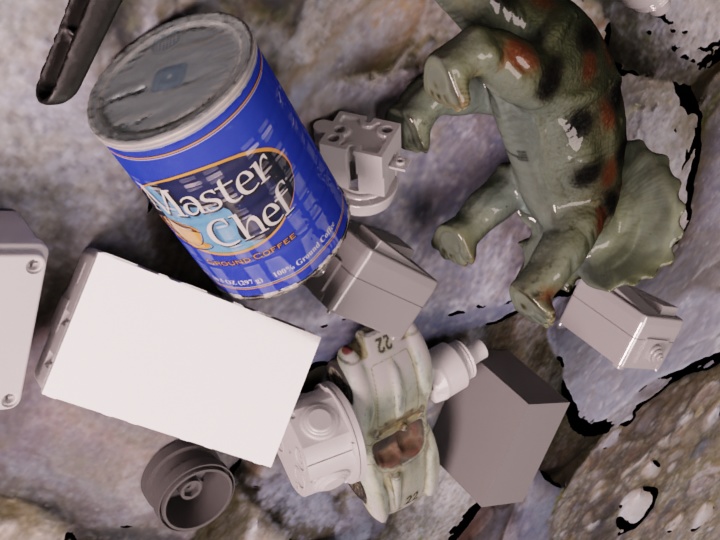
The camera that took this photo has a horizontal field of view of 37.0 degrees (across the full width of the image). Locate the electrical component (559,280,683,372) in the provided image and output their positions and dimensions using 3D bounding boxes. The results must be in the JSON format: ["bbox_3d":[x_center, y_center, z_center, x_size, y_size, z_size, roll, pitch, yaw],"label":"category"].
[{"bbox_3d":[0.238,0.046,0.955,0.062,0.096,0.061,7,113,-40],"label":"electrical component"}]

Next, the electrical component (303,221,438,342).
[{"bbox_3d":[0.000,0.000,0.765,0.096,0.062,0.061,25,102,-45],"label":"electrical component"}]

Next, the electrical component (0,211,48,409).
[{"bbox_3d":[-0.241,0.024,0.600,0.109,0.056,0.108,-1,119,-37],"label":"electrical component"}]

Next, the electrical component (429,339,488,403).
[{"bbox_3d":[0.077,0.079,0.892,0.062,0.043,0.043,-28,132,-21],"label":"electrical component"}]

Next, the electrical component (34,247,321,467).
[{"bbox_3d":[-0.115,0.054,0.675,0.150,0.062,0.089,23,86,-23],"label":"electrical component"}]

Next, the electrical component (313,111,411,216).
[{"bbox_3d":[0.001,-0.070,0.724,0.055,0.066,0.048,87,24,-46],"label":"electrical component"}]

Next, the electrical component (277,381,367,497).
[{"bbox_3d":[-0.031,0.129,0.818,0.051,0.080,0.080,-17,128,-22],"label":"electrical component"}]

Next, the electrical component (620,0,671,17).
[{"bbox_3d":[0.211,-0.211,0.795,0.043,0.043,0.062,-52,137,4],"label":"electrical component"}]
